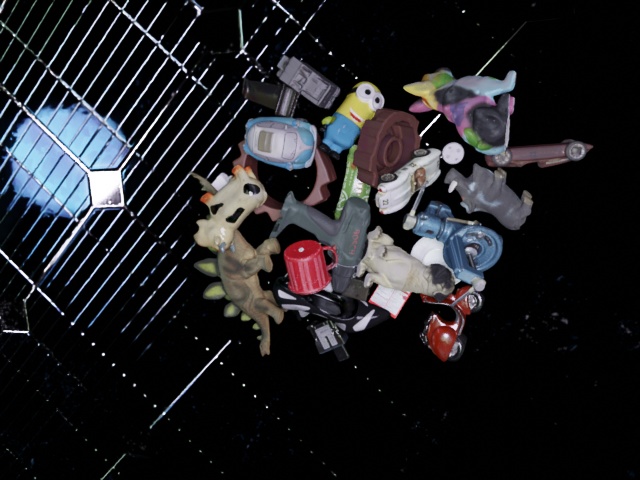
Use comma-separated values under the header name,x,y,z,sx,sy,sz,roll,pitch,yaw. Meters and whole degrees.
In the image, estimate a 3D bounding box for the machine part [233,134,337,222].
name,x,y,z,sx,sy,sz,roll,pitch,yaw
machine part,-0.078,-0.158,1.223,0.201,0.087,0.201,-23,95,18

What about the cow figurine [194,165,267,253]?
name,x,y,z,sx,sy,sz,roll,pitch,yaw
cow figurine,-0.197,-0.057,1.173,0.195,0.085,0.127,-41,78,10

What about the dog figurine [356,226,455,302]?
name,x,y,z,sx,sy,sz,roll,pitch,yaw
dog figurine,0.189,0.058,1.186,0.190,0.172,0.121,16,121,-16

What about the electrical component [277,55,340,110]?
name,x,y,z,sx,sy,sz,roll,pitch,yaw
electrical component,-0.028,-0.343,1.160,0.134,0.115,0.058,37,105,3

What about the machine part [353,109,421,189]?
name,x,y,z,sx,sy,sz,roll,pitch,yaw
machine part,0.140,-0.188,1.119,0.056,0.179,0.179,25,107,36

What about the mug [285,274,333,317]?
name,x,y,z,sx,sy,sz,roll,pitch,yaw
mug,-0.026,0.109,1.267,0.107,0.081,0.109,-33,87,8

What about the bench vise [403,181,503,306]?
name,x,y,z,sx,sy,sz,roll,pitch,yaw
bench vise,0.279,0.013,1.091,0.223,0.241,0.128,25,122,-14

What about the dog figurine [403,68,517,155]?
name,x,y,z,sx,sy,sz,roll,pitch,yaw
dog figurine,0.274,-0.263,1.078,0.219,0.108,0.191,8,69,25

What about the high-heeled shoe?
name,x,y,z,sx,sy,sz,roll,pitch,yaw
high-heeled shoe,0.023,0.127,1.170,0.249,0.086,0.145,-5,131,15

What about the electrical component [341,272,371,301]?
name,x,y,z,sx,sy,sz,roll,pitch,yaw
electrical component,0.077,0.117,1.255,0.078,0.045,0.102,22,105,11

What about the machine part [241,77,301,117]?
name,x,y,z,sx,sy,sz,roll,pitch,yaw
machine part,-0.116,-0.326,1.226,0.139,0.039,0.084,22,110,8

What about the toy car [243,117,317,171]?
name,x,y,z,sx,sy,sz,roll,pitch,yaw
toy car,-0.092,-0.207,1.120,0.162,0.103,0.109,13,102,10

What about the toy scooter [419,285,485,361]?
name,x,y,z,sx,sy,sz,roll,pitch,yaw
toy scooter,0.275,0.175,1.201,0.135,0.075,0.183,20,101,10

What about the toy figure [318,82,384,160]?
name,x,y,z,sx,sy,sz,roll,pitch,yaw
toy figure,0.062,-0.258,1.150,0.180,0.082,0.089,-54,41,3

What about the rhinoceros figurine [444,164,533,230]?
name,x,y,z,sx,sy,sz,roll,pitch,yaw
rhinoceros figurine,0.356,-0.097,1.135,0.190,0.073,0.112,35,117,4

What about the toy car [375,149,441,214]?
name,x,y,z,sx,sy,sz,roll,pitch,yaw
toy car,0.185,-0.124,1.114,0.056,0.202,0.073,25,139,36

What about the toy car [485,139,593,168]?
name,x,y,z,sx,sy,sz,roll,pitch,yaw
toy car,0.439,-0.172,1.087,0.202,0.089,0.053,-2,100,13

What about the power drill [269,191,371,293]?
name,x,y,z,sx,sy,sz,roll,pitch,yaw
power drill,-0.002,-0.004,1.166,0.207,0.086,0.231,24,119,2

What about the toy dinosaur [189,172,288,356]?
name,x,y,z,sx,sy,sz,roll,pitch,yaw
toy dinosaur,-0.195,0.059,1.277,0.199,0.105,0.470,-8,102,16

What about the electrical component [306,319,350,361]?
name,x,y,z,sx,sy,sz,roll,pitch,yaw
electrical component,0.027,0.241,1.290,0.075,0.048,0.119,-23,92,18
